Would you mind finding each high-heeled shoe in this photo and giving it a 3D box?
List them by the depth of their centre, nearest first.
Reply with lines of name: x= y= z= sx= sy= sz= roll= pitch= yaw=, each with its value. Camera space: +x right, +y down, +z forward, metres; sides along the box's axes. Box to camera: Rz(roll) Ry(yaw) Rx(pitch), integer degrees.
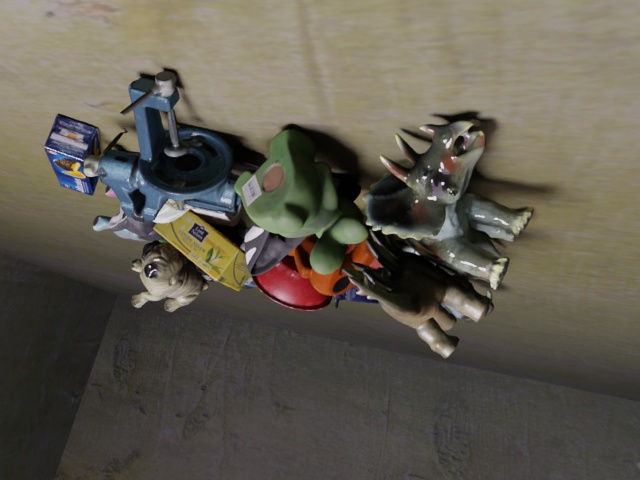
high-heeled shoe: x=-0.037 y=-0.016 z=0.828 sx=0.086 sy=0.145 sz=0.249 roll=23 pitch=164 yaw=-32

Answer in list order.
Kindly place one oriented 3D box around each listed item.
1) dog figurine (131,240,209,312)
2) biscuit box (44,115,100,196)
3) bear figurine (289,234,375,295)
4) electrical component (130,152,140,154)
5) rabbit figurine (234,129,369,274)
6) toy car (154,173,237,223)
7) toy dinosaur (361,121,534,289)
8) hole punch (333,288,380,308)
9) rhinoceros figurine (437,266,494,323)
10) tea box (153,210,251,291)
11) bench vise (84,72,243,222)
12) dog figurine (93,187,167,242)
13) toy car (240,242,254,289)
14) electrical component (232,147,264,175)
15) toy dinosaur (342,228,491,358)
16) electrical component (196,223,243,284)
dog figurine: x=-0.275 y=0.065 z=1.052 sx=0.172 sy=0.121 sz=0.190 roll=-7 pitch=167 yaw=-36
biscuit box: x=-0.403 y=-0.133 z=0.889 sx=0.063 sy=0.059 sz=0.202 roll=18 pitch=164 yaw=-15
bear figurine: x=-0.004 y=0.000 z=0.938 sx=0.120 sy=0.131 sz=0.196 roll=-1 pitch=-141 yaw=-39
electrical component: x=-0.325 y=-0.120 z=0.891 sx=0.075 sy=0.047 sz=0.119 roll=7 pitch=162 yaw=21
rabbit figurine: x=0.003 y=-0.040 z=0.686 sx=0.170 sy=0.121 sz=0.159 roll=24 pitch=-157 yaw=-42
toy car: x=-0.225 y=-0.075 z=0.870 sx=0.202 sy=0.056 sz=0.073 roll=-20 pitch=151 yaw=24
toy dinosaur: x=0.167 y=-0.020 z=0.718 sx=0.192 sy=0.131 sz=0.404 roll=27 pitch=176 yaw=16
hole punch: x=0.085 y=0.070 z=1.062 sx=0.092 sy=0.142 sz=0.115 roll=7 pitch=177 yaw=28
rhinoceros figurine: x=0.260 y=0.105 z=1.071 sx=0.190 sy=0.112 sz=0.073 roll=30 pitch=133 yaw=-11
tea box: x=-0.201 y=0.011 z=0.955 sx=0.170 sy=0.068 sz=0.098 roll=34 pitch=176 yaw=21
bench vise: x=-0.207 y=-0.118 z=0.692 sx=0.224 sy=0.129 sz=0.240 roll=21 pitch=145 yaw=8
dog figurine: x=-0.315 y=-0.040 z=1.067 sx=0.192 sy=0.108 sz=0.219 roll=-3 pitch=162 yaw=40
toy car: x=-0.115 y=0.031 z=1.119 sx=0.162 sy=0.103 sz=0.109 roll=-29 pitch=-175 yaw=-28
electrical component: x=-0.111 y=-0.111 z=0.786 sx=0.094 sy=0.021 sz=0.063 roll=17 pitch=164 yaw=-13
toy dinosaur: x=0.131 y=0.072 z=0.770 sx=0.199 sy=0.105 sz=0.471 roll=34 pitch=-175 yaw=9
electrical component: x=-0.199 y=0.012 z=1.080 sx=0.058 sy=0.134 sz=0.115 roll=12 pitch=162 yaw=3
